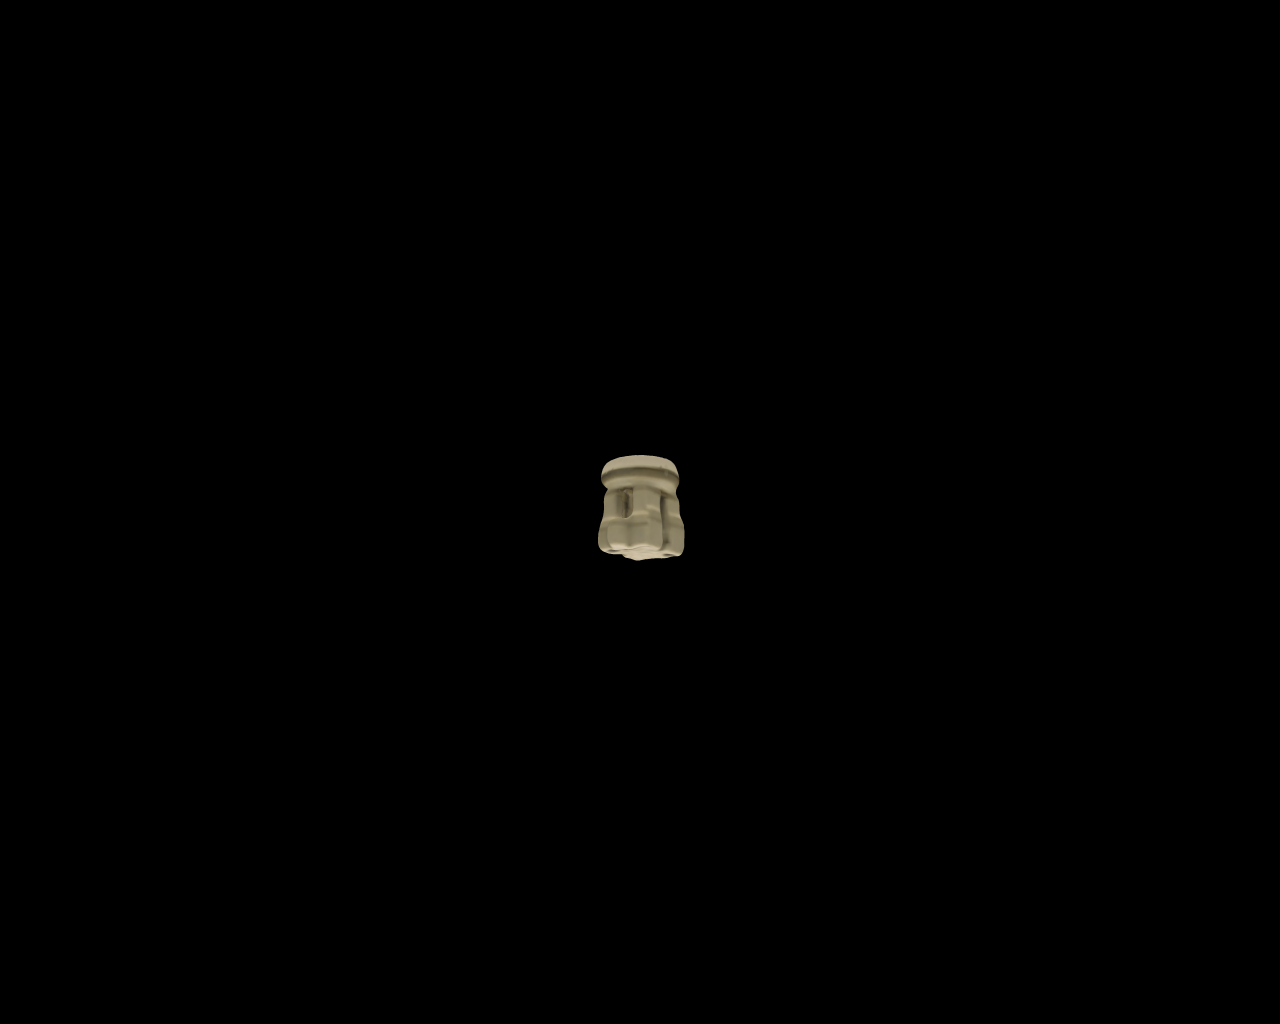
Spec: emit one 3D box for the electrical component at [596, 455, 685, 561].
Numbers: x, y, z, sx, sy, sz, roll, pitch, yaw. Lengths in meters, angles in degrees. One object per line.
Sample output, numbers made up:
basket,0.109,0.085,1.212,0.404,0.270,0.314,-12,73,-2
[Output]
electrical component,0.001,-0.003,0.650,0.048,0.055,0.066,-8,-16,31
